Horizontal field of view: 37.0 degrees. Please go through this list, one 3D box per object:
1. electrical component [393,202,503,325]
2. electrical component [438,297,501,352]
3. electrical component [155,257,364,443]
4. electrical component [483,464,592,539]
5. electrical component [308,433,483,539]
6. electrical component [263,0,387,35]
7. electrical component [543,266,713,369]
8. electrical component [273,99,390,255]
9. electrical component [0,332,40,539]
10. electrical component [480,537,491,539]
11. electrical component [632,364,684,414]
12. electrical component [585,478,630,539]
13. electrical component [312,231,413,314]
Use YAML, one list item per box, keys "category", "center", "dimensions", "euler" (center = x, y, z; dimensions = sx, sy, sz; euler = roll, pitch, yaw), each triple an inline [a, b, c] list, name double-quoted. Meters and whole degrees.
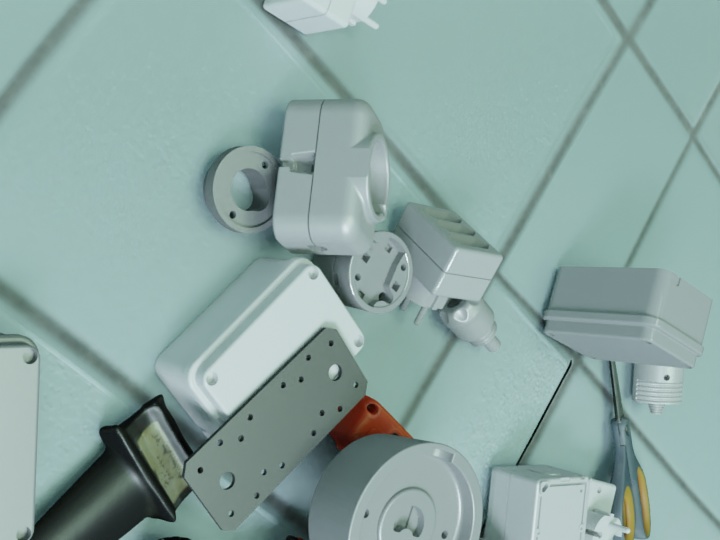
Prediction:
- category: "electrical component"
  center: [0.052, 0.003, 0.768]
  dimensions: [0.047, 0.065, 0.076]
  euler: [8, 117, -39]
- category: "electrical component"
  center: [0.087, 0.041, 0.814]
  dimensions: [0.061, 0.035, 0.035]
  euler: [47, 66, -34]
- category: "electrical component"
  center: [-0.061, 0.053, 0.682]
  dimensions: [0.113, 0.057, 0.078]
  euler: [-47, 120, -26]
- category: "electrical component"
  center: [0.136, 0.205, 0.850]
  dimensions: [0.062, 0.061, 0.096]
  euler: [6, 90, -38]
- category: "electrical component"
  center: [0.018, 0.155, 0.677]
  dimensions: [0.108, 0.060, 0.108]
  euler: [-5, 99, -37]
- category: "electrical component"
  center: [-0.013, -0.186, 0.707]
  dimensions: [0.077, 0.047, 0.065]
  euler: [25, 78, -38]
- category: "electrical component"
  center: [0.214, 0.038, 0.865]
  dimensions: [0.078, 0.113, 0.057]
  euler: [28, 74, -37]
- category: "electrical component"
  center: [-0.016, -0.059, 0.688]
  dimensions: [0.053, 0.059, 0.095]
  euler: [46, 48, -69]
- category: "electrical component"
  center: [-0.214, 0.089, 0.563]
  dimensions: [0.078, 0.057, 0.113]
  euler: [1, 93, -39]
- category: "electrical component"
  center: [0.079, 0.234, 0.810]
  dimensions: [0.057, 0.058, 0.078]
  euler: [-3, 95, -36]
- category: "electrical component"
  center: [0.265, 0.087, 0.955]
  dimensions: [0.043, 0.043, 0.081]
  euler: [1, 93, -39]
- category: "electrical component"
  center: [0.189, 0.214, 0.883]
  dimensions: [0.047, 0.076, 0.083]
  euler: [21, 81, -38]
- category: "electrical component"
  center: [0.000, 0.000, 0.732]
  dimensions: [0.055, 0.047, 0.055]
  euler: [-4, 96, -38]
